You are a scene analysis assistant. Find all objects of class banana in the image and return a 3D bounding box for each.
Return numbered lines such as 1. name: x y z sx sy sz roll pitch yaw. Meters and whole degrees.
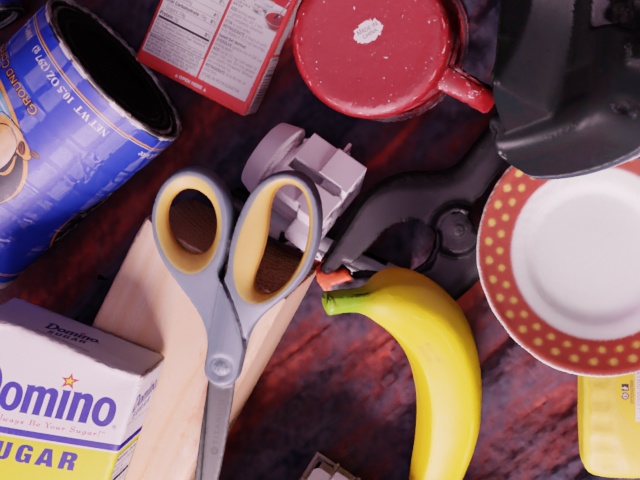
1. banana: 0.057 0.079 0.590 0.069 0.037 0.197 -25 128 -2

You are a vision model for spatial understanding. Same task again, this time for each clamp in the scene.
1. clamp: 0.084 -0.001 0.595 0.171 0.039 0.120 -30 89 5

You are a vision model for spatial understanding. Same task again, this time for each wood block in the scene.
1. wood block: -0.094 0.090 0.623 0.090 0.090 0.206 30 104 5

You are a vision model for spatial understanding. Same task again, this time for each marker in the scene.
1. marker: -0.004 0.001 0.627 0.121 0.020 0.020 27 103 5

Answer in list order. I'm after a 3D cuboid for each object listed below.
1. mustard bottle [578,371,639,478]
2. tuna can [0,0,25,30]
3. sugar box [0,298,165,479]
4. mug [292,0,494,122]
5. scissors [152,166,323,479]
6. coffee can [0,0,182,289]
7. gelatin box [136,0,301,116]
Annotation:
1. mustard bottle: 0.238 0.081 0.575 0.192 0.058 0.096 0 84 10
2. tuna can: -0.214 -0.133 0.609 0.086 0.086 0.034 -20 97 13
3. sugar box: -0.155 0.129 0.571 0.093 0.048 0.176 20 104 7
4. mug: 0.041 -0.101 0.569 0.117 0.081 0.093 33 104 4
5. scissors: -0.064 0.050 0.554 0.096 0.016 0.202 27 102 7
6. coffee can: -0.164 -0.053 0.605 0.140 0.102 0.103 -39 91 14
7. gelatin box: -0.053 -0.126 0.610 0.073 0.030 0.089 27 103 6
